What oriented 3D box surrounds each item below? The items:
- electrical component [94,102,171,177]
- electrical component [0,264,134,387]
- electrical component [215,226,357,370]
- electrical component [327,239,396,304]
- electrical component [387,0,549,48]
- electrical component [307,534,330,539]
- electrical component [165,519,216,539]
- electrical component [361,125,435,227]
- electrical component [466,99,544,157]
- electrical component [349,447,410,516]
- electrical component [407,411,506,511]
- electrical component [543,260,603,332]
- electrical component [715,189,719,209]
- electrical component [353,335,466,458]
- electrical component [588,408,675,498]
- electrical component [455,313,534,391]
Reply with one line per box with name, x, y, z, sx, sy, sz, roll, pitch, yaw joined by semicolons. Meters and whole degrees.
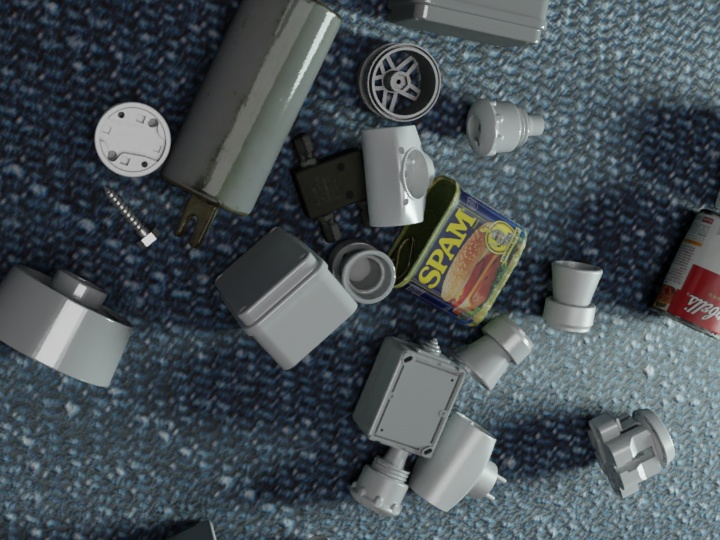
electrical component;-0.173;-0.100;0.811;0.055;0.047;0.055;-4;103;-16
electrical component;-0.220;0.034;0.798;0.108;0.108;0.060;30;87;-20
electrical component;-0.061;0.018;0.836;0.078;0.113;0.057;-42;113;-4
electrical component;0.000;0.000;0.879;0.045;0.055;0.045;-4;103;-16
electrical component;0.086;-0.214;0.845;0.113;0.078;0.057;8;97;-18
electrical component;-0.020;0.274;0.941;0.043;0.043;0.081;-41;110;-4
electrical component;-0.150;0.252;0.870;0.100;0.100;0.048;-24;95;-10
electrical component;0.035;-0.078;0.871;0.079;0.044;0.077;-18;105;-57
electrical component;0.123;-0.119;0.895;0.062;0.048;0.048;-6;104;-22
electrical component;0.023;0.179;0.933;0.048;0.048;0.062;28;87;-20
electrical component;0.095;0.178;0.953;0.079;0.043;0.077;34;91;-20
electrical component;0.186;0.023;0.945;0.045;0.045;0.055;5;101;-17
electrical component;0.380;-0.085;0.975;0.100;0.048;0.099;11;99;-18
electrical component;0.042;0.099;0.911;0.062;0.061;0.096;21;96;-19
electrical component;0.251;0.162;0.989;0.057;0.058;0.078;-24;107;-7
electrical component;0.117;0.071;0.935;0.055;0.045;0.045;-43;110;-4
